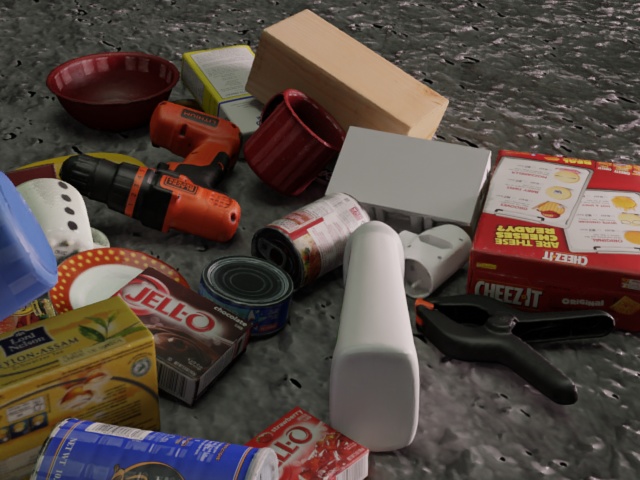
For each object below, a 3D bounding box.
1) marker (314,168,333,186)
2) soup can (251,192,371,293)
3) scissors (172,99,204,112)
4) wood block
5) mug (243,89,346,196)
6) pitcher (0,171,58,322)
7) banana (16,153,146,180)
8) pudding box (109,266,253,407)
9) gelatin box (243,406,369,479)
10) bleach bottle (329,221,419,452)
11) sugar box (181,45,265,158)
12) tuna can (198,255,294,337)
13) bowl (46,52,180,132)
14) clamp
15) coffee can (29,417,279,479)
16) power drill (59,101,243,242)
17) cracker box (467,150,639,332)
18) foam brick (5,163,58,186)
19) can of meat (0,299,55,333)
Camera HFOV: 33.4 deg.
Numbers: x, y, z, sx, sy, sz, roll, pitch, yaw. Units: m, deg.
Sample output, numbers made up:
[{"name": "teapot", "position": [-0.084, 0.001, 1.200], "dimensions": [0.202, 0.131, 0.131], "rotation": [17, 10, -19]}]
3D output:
[{"name": "marker", "position": [0.009, -0.069, 1.182], "dimensions": [0.121, 0.020, 0.020], "rotation": [27, 39, 35]}, {"name": "soup can", "position": [-0.007, 0.001, 1.019], "dimensions": [0.069, 0.068, 0.102], "rotation": [26, 39, 35]}, {"name": "scissors", "position": [-0.107, -0.164, 1.336], "dimensions": [0.201, 0.016, 0.096], "rotation": [-16, 36, -26]}, {"name": "wood block", "position": [0.028, -0.164, 1.215], "dimensions": [0.206, 0.090, 0.090], "rotation": [36, 42, 16]}, {"name": "mug", "position": [-0.033, -0.110, 1.154], "dimensions": [0.093, 0.082, 0.117], "rotation": [17, 35, -48]}, {"name": "pitcher", "position": [-0.329, 0.041, 0.807], "dimensions": [0.242, 0.145, 0.149], "rotation": [-29, 67, -4]}, {"name": "banana", "position": [-0.270, -0.065, 1.148], "dimensions": [0.197, 0.037, 0.070], "rotation": [-7, 32, -13]}, {"name": "pudding box", "position": [-0.127, 0.079, 0.894], "dimensions": [0.113, 0.039, 0.089], "rotation": [29, 39, 14]}, {"name": "gelatin box", "position": [-0.019, 0.168, 0.781], "dimensions": [0.073, 0.030, 0.089], "rotation": [26, 39, 34]}, {"name": "bleach bottle", "position": [0.045, 0.062, 0.903], "dimensions": [0.068, 0.102, 0.250], "rotation": [1, 27, 2]}, {"name": "sugar box", "position": [-0.093, -0.169, 1.291], "dimensions": [0.093, 0.048, 0.176], "rotation": [-13, 48, -25]}, {"name": "tuna can", "position": [-0.067, 0.049, 0.959], "dimensions": [0.086, 0.034, 0.086], "rotation": [9, 29, -5]}, {"name": "bowl", "position": [-0.253, -0.178, 1.316], "dimensions": [0.162, 0.055, 0.162], "rotation": [1, 31, -1]}, {"name": "clamp", "position": [0.158, 0.088, 0.912], "dimensions": [0.172, 0.039, 0.120], "rotation": [6, 27, 20]}, {"name": "coffee can", "position": [-0.106, 0.177, 0.694], "dimensions": [0.140, 0.103, 0.102], "rotation": [7, 32, 9]}, {"name": "power drill", "position": [-0.163, -0.078, 1.123], "dimensions": [0.184, 0.057, 0.187], "rotation": [20, 33, -5]}, {"name": "cracker box", "position": [0.238, -0.006, 1.038], "dimensions": [0.164, 0.072, 0.213], "rotation": [8, 33, 13]}, {"name": "foam brick", "position": [-0.288, -0.047, 1.074], "dimensions": [0.051, 0.053, 0.078], "rotation": [-13, 7, -13]}, {"name": "can of meat", "position": [-0.255, 0.094, 0.870], "dimensions": [0.083, 0.057, 0.102], "rotation": [-8, 32, -19]}]
